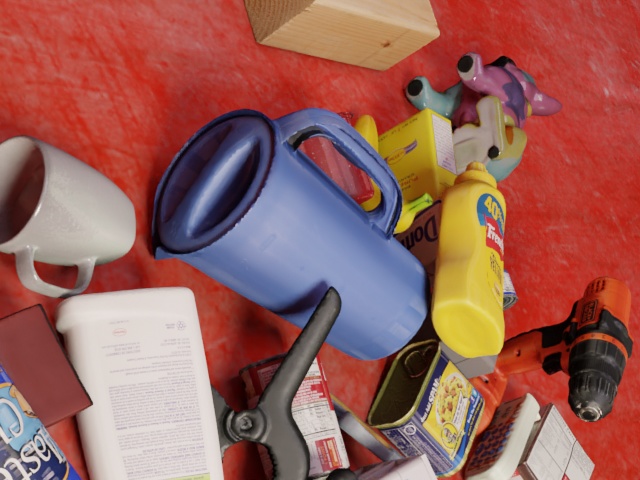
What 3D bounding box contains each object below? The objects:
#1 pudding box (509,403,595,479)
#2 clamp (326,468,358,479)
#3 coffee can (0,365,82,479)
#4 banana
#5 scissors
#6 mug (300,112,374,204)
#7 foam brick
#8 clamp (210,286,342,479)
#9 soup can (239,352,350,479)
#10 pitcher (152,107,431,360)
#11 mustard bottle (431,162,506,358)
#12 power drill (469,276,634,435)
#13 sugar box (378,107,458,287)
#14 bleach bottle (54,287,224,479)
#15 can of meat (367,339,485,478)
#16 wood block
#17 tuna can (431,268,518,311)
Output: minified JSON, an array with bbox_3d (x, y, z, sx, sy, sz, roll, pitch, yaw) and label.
[{"bbox_3d":[0.239,0.240,1.122,0.090,0.039,0.113,55,36,-7],"label":"pudding box"},{"bbox_3d":[-0.025,0.242,0.766,0.039,0.120,0.171,24,38,15],"label":"clamp"},{"bbox_3d":[-0.209,0.130,0.622,0.140,0.103,0.102,57,38,-6],"label":"coffee can"},{"bbox_3d":[0.057,-0.058,1.061,0.037,0.070,0.198,42,11,-34],"label":"banana"},{"bbox_3d":[0.054,0.184,0.952,0.096,0.016,0.201,40,-5,35],"label":"scissors"},{"bbox_3d":[0.002,-0.065,1.011,0.117,0.093,0.081,42,28,-86],"label":"mug"},{"bbox_3d":[-0.198,0.091,0.701,0.051,0.053,0.078,-27,87,-53],"label":"foam brick"},{"bbox_3d":[-0.048,0.133,0.806,0.164,0.036,0.210,-11,78,-7],"label":"clamp"},{"bbox_3d":[-0.020,0.146,0.858,0.068,0.069,0.102,1,67,-48],"label":"soup can"},{"bbox_3d":[-0.006,0.001,0.893,0.242,0.149,0.145,37,66,-39],"label":"pitcher"},{"bbox_3d":[0.139,0.005,0.980,0.096,0.058,0.191,53,35,-43],"label":"mustard bottle"},{"bbox_3d":[0.215,0.128,1.041,0.057,0.188,0.184,51,37,-16],"label":"power drill"},{"bbox_3d":[0.096,-0.037,1.086,0.048,0.094,0.176,25,50,-37],"label":"sugar box"},{"bbox_3d":[-0.118,0.162,0.735,0.102,0.068,0.251,-5,75,-20],"label":"bleach bottle"},{"bbox_3d":[0.102,0.158,0.994,0.084,0.058,0.102,47,49,-21],"label":"can of meat"},{"bbox_3d":[0.023,-0.251,1.138,0.205,0.091,0.090,2,66,-49],"label":"wood block"},{"bbox_3d":[0.159,0.060,1.103,0.085,0.086,0.034,4,63,-48],"label":"tuna can"}]
